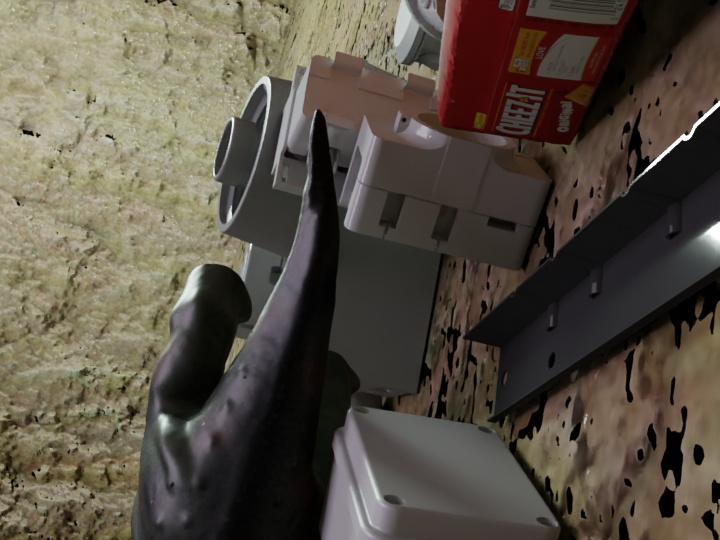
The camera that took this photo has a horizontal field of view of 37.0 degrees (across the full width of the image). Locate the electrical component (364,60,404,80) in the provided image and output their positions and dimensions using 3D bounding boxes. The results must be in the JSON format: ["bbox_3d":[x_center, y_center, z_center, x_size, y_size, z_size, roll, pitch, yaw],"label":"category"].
[{"bbox_3d":[-0.006,-0.071,0.828,0.089,0.062,0.150,137,155,-72],"label":"electrical component"}]

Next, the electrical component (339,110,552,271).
[{"bbox_3d":[0.042,-0.043,0.526,0.050,0.089,0.055,-103,28,-68],"label":"electrical component"}]

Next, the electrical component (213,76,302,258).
[{"bbox_3d":[-0.055,-0.066,0.654,0.108,0.060,0.108,-165,90,-72],"label":"electrical component"}]

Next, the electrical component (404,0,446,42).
[{"bbox_3d":[0.066,-0.159,0.580,0.051,0.080,0.080,-127,51,-69],"label":"electrical component"}]

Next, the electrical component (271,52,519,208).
[{"bbox_3d":[0.021,-0.069,0.584,0.063,0.121,0.078,126,155,-59],"label":"electrical component"}]

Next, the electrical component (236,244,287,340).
[{"bbox_3d":[-0.062,0.020,0.797,0.095,0.059,0.053,126,155,-68],"label":"electrical component"}]

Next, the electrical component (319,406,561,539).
[{"bbox_3d":[0.029,0.104,0.441,0.113,0.078,0.057,-120,41,-75],"label":"electrical component"}]

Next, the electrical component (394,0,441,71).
[{"bbox_3d":[0.056,-0.173,0.724,0.080,0.051,0.080,-167,90,-80],"label":"electrical component"}]

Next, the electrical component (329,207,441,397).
[{"bbox_3d":[0.000,0.000,0.697,0.062,0.089,0.150,141,141,-74],"label":"electrical component"}]

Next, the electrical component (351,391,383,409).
[{"bbox_3d":[-0.023,0.125,0.768,0.073,0.052,0.138,-91,18,-55],"label":"electrical component"}]
